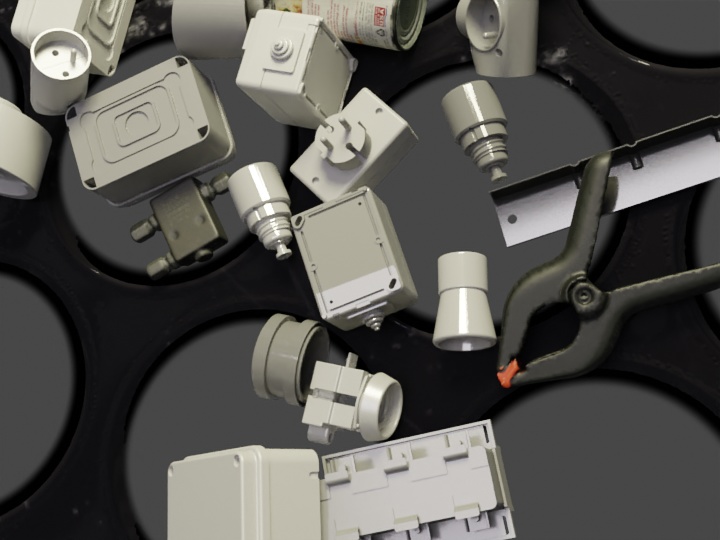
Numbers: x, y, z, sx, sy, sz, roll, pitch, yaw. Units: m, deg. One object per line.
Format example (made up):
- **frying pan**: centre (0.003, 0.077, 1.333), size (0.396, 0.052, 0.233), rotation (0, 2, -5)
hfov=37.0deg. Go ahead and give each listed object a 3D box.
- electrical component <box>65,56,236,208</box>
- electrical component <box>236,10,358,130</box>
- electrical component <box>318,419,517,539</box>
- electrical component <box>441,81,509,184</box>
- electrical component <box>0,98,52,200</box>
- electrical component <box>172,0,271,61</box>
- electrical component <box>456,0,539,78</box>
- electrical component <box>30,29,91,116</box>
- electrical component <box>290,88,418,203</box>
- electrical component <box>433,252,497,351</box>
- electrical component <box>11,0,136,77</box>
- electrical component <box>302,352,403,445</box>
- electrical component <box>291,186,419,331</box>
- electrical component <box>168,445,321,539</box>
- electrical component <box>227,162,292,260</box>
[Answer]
- **electrical component**: centre (-0.162, -0.105, 0.840), size (0.113, 0.057, 0.078), rotation (-23, 72, 11)
- **electrical component**: centre (-0.051, -0.150, 0.797), size (0.061, 0.096, 0.061), rotation (13, 81, 22)
- **electrical component**: centre (0.035, 0.150, 0.719), size (0.121, 0.063, 0.078), rotation (-15, 74, 13)
- **electrical component**: centre (0.087, -0.099, 0.773), size (0.040, 0.040, 0.078), rotation (-22, 73, 11)
- **electrical component**: centre (-0.300, -0.106, 0.858), size (0.108, 0.108, 0.060), rotation (12, 75, 19)
- **electrical component**: centre (-0.100, -0.209, 0.826), size (0.064, 0.099, 0.099), rotation (6, 79, 11)
- **electrical component**: centre (0.096, -0.184, 0.781), size (0.079, 0.044, 0.077), rotation (29, 125, 54)
- **electrical component**: centre (-0.234, -0.148, 0.837), size (0.043, 0.081, 0.043), rotation (6, 69, -15)
- **electrical component**: centre (-0.009, -0.090, 0.781), size (0.047, 0.076, 0.083), rotation (43, 92, 21)
- **electrical component**: centre (0.072, 0.020, 0.751), size (0.044, 0.044, 0.065), rotation (-5, 71, 15)
- **electrical component**: centre (-0.229, -0.223, 0.877), size (0.057, 0.078, 0.113), rotation (11, 81, 16)
- **electrical component**: centre (-0.003, 0.093, 0.754), size (0.055, 0.048, 0.066), rotation (9, 80, 26)
- **electrical component**: centre (0.000, 0.000, 0.765), size (0.062, 0.061, 0.096), rotation (-22, 72, 11)
- **electrical component**: centre (-0.081, 0.162, 0.724), size (0.113, 0.057, 0.078), rotation (-20, 68, 52)
- **electrical component**: centre (-0.071, -0.044, 0.808), size (0.040, 0.040, 0.078), rotation (-26, 72, 9)
